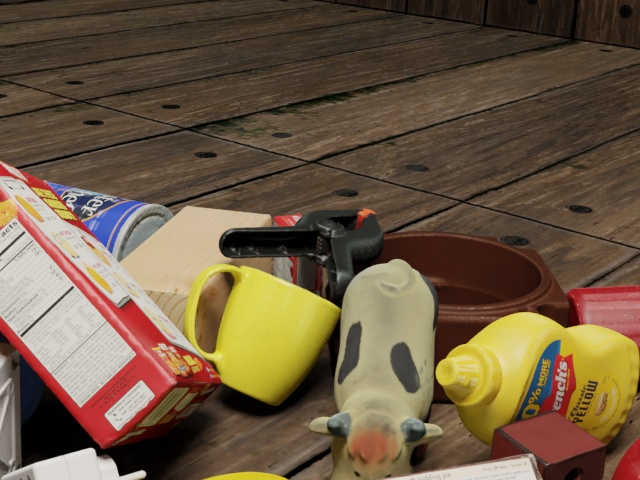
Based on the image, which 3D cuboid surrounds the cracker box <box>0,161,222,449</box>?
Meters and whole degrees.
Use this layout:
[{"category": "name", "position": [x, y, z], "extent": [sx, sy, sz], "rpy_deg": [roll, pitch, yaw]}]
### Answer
[{"category": "cracker box", "position": [-0.174, 0.043, 0.739], "extent": [0.214, 0.072, 0.164], "rpy_deg": [46, -1, 9]}]

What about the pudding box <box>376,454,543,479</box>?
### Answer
[{"category": "pudding box", "position": [0.068, 0.167, 0.639], "extent": [0.113, 0.090, 0.039], "rpy_deg": [-7, 62, -20]}]

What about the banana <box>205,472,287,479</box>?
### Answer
[{"category": "banana", "position": [-0.081, 0.181, 0.658], "extent": [0.197, 0.037, 0.070], "rpy_deg": [-12, 22, -33]}]

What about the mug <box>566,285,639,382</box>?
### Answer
[{"category": "mug", "position": [0.252, 0.076, 0.914], "extent": [0.081, 0.093, 0.117], "rpy_deg": [-3, 20, 0]}]

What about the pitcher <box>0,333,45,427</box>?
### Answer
[{"category": "pitcher", "position": [-0.295, 0.059, 0.848], "extent": [0.149, 0.145, 0.243], "rpy_deg": [-43, 30, 2]}]

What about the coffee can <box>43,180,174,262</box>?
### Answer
[{"category": "coffee can", "position": [-0.221, 0.004, 1.030], "extent": [0.140, 0.103, 0.102], "rpy_deg": [12, 22, 25]}]

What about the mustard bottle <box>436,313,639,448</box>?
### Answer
[{"category": "mustard bottle", "position": [0.146, 0.100, 0.740], "extent": [0.191, 0.096, 0.058], "rpy_deg": [14, 11, -43]}]

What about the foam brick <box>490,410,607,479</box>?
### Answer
[{"category": "foam brick", "position": [0.144, 0.159, 0.689], "extent": [0.052, 0.078, 0.051], "rpy_deg": [-11, 25, -29]}]

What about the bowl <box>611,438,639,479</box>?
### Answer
[{"category": "bowl", "position": [0.258, 0.156, 0.690], "extent": [0.162, 0.055, 0.162], "rpy_deg": [-11, 21, 4]}]

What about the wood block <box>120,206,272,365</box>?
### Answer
[{"category": "wood block", "position": [-0.115, 0.046, 0.949], "extent": [0.091, 0.090, 0.206], "rpy_deg": [7, 21, 12]}]

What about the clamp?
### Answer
[{"category": "clamp", "position": [-0.006, 0.001, 0.906], "extent": [0.120, 0.039, 0.171], "rpy_deg": [23, 20, 13]}]

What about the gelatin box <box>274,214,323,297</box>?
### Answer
[{"category": "gelatin box", "position": [-0.021, 0.029, 1.006], "extent": [0.030, 0.089, 0.073], "rpy_deg": [-4, 21, -17]}]
